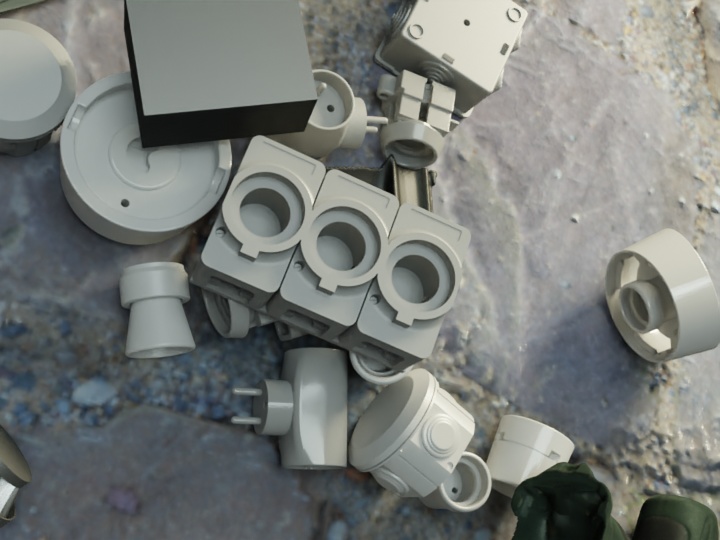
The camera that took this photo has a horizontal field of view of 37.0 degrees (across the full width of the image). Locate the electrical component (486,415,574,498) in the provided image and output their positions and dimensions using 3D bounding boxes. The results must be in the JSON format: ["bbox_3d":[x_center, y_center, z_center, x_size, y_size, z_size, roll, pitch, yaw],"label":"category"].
[{"bbox_3d":[0.118,0.136,0.765,0.055,0.055,0.047,30,71,-13],"label":"electrical component"}]

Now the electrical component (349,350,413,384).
[{"bbox_3d":[0.013,0.057,0.734,0.044,0.065,0.044,1,82,-5],"label":"electrical component"}]

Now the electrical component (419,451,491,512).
[{"bbox_3d":[0.063,0.147,0.743,0.040,0.046,0.040,5,75,-21],"label":"electrical component"}]

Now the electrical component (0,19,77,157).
[{"bbox_3d":[-0.225,-0.115,0.689,0.080,0.051,0.080,5,75,-21],"label":"electrical component"}]

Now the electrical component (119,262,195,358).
[{"bbox_3d":[-0.132,0.026,0.695,0.045,0.045,0.055,-3,78,-23],"label":"electrical component"}]

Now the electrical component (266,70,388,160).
[{"bbox_3d":[-0.021,-0.104,0.755,0.079,0.077,0.044,1,76,-22],"label":"electrical component"}]

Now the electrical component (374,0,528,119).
[{"bbox_3d":[0.072,-0.180,0.827,0.100,0.048,0.099,31,68,-12],"label":"electrical component"}]

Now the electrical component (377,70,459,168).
[{"bbox_3d":[0.041,-0.110,0.799,0.066,0.048,0.055,18,63,-17],"label":"electrical component"}]

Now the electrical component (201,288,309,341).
[{"bbox_3d":[-0.070,0.012,0.716,0.057,0.058,0.078,-16,91,-26],"label":"electrical component"}]

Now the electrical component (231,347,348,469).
[{"bbox_3d":[-0.047,0.092,0.713,0.079,0.044,0.077,6,75,-21],"label":"electrical component"}]

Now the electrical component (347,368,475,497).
[{"bbox_3d":[0.033,0.110,0.723,0.051,0.080,0.080,41,66,-14],"label":"electrical component"}]

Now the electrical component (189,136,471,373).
[{"bbox_3d":[-0.017,-0.009,0.669,0.150,0.062,0.089,24,70,-9],"label":"electrical component"}]

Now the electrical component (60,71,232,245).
[{"bbox_3d":[-0.144,-0.068,0.704,0.108,0.060,0.108,6,73,-20],"label":"electrical component"}]

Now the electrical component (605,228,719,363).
[{"bbox_3d":[0.234,0.020,0.819,0.064,0.099,0.099,-18,84,-19],"label":"electrical component"}]
